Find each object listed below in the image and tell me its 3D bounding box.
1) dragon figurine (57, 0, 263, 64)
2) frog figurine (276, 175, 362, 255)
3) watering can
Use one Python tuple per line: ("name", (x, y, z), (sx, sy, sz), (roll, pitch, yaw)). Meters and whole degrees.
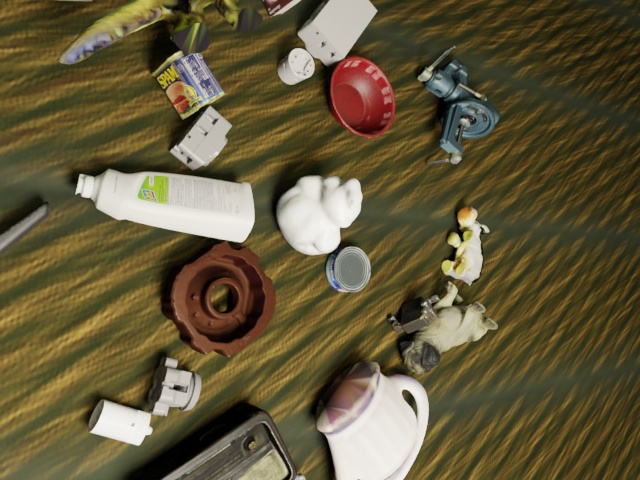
("dragon figurine", (-0.213, -0.398, 0.775), (0.413, 0.247, 0.119), (-26, 143, -15))
("frog figurine", (0.003, -0.044, 0.877), (0.123, 0.158, 0.137), (-7, 89, -33))
("watering can", (0.072, 0.366, 0.901), (0.353, 0.103, 0.222), (-46, 108, -31))
